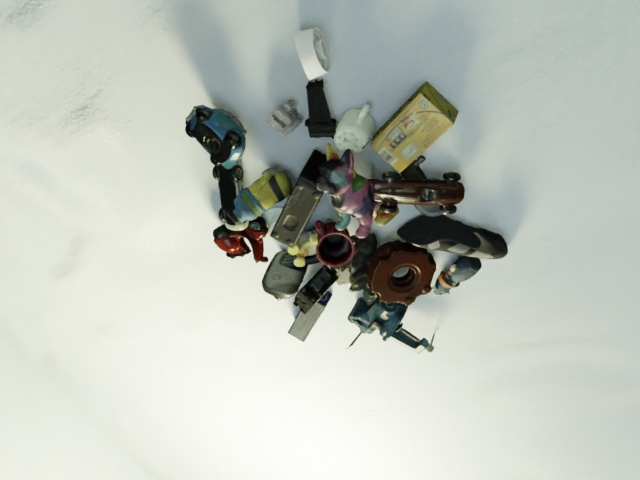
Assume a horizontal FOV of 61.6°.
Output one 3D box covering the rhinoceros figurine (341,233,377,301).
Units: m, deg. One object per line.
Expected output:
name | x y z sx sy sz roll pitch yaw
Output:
rhinoceros figurine | 0.116 0.069 1.400 0.073 0.112 0.190 -142 42 -58

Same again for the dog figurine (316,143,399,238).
dog figurine | 0.082 -0.123 1.201 0.109 0.191 0.218 31 146 47

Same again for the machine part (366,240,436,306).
machine part | 0.204 0.083 1.344 0.179 0.056 0.179 -4 121 -7

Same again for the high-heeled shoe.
high-heeled shoe | 0.319 0.002 1.290 0.249 0.086 0.145 5 162 43

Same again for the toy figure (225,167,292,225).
toy figure | -0.151 -0.106 1.349 0.180 0.082 0.089 -43 114 -1

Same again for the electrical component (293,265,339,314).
electrical component | -0.011 0.131 1.466 0.058 0.115 0.134 41 151 4

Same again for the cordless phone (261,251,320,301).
cordless phone | -0.057 0.085 1.452 0.184 0.146 0.088 -17 125 37

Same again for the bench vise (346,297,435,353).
bench vise | 0.200 0.247 1.489 0.241 0.129 0.223 32 137 3

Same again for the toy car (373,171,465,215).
toy car | 0.217 -0.102 1.168 0.202 0.053 0.089 1 116 -8

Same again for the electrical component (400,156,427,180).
electrical component | 0.211 -0.144 1.210 0.094 0.021 0.063 -48 61 37

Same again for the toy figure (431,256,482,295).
toy figure | 0.337 0.090 1.340 0.064 0.058 0.154 41 137 -3

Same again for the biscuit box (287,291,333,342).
biscuit box | -0.031 0.221 1.610 0.063 0.059 0.202 30 133 2

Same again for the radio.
radio | -0.042 -0.094 1.311 0.073 0.131 0.229 27 132 -2

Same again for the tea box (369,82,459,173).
tea box | 0.196 -0.235 1.135 0.098 0.068 0.169 41 131 -10

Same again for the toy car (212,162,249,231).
toy car | -0.232 -0.122 1.413 0.074 0.056 0.201 5 111 25

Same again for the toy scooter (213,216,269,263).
toy scooter | -0.211 0.011 1.510 0.184 0.075 0.135 -11 112 28

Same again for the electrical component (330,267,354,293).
electrical component | 0.068 0.096 1.474 0.078 0.045 0.102 -12 120 30

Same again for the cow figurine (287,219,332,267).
cow figurine | -0.001 -0.003 1.407 0.167 0.098 0.068 -26 110 16

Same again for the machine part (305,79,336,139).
machine part | -0.003 -0.290 1.205 0.084 0.039 0.138 11 132 23

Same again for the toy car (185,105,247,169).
toy car | -0.239 -0.258 1.292 0.161 0.103 0.109 44 135 -7
